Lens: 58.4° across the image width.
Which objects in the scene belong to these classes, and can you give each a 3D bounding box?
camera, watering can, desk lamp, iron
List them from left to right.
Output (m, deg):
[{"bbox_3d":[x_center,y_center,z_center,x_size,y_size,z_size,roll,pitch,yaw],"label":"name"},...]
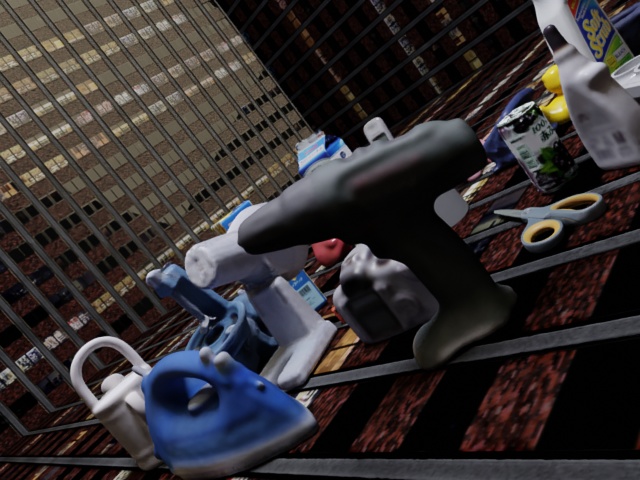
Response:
[{"bbox_3d":[-0.281,0.229,0.832,0.172,0.194,0.101,-30,12,41],"label":"watering can"},{"bbox_3d":[-0.121,0.175,0.643,0.257,0.141,0.119,-29,12,45],"label":"iron"},{"bbox_3d":[-0.074,0.068,0.776,0.117,0.213,0.203,-32,10,32],"label":"desk lamp"},{"bbox_3d":[0.094,0.031,0.664,0.143,0.101,0.137,-31,11,39],"label":"camera"}]

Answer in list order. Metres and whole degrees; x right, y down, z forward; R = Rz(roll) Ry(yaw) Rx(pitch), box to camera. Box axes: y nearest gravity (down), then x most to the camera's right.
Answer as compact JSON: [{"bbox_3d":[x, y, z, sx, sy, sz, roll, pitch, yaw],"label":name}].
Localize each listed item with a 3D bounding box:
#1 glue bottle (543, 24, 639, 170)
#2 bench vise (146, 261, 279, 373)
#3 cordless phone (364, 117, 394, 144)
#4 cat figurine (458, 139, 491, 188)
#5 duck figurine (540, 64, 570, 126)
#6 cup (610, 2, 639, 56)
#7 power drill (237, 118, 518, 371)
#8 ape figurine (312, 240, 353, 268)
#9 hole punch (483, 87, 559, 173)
[{"bbox_3d":[0.288,-0.155,0.608,0.037,0.173,0.078,-39,9,-10],"label":"glue bottle"},{"bbox_3d":[-0.162,0.117,0.853,0.121,0.220,0.207,-37,9,5],"label":"bench vise"},{"bbox_3d":[0.186,-0.194,1.203,0.147,0.185,0.094,-33,10,27],"label":"cordless phone"},{"bbox_3d":[0.243,-0.161,1.020,0.128,0.118,0.067,-43,10,-31],"label":"cat figurine"},{"bbox_3d":[0.396,-0.244,0.938,0.104,0.086,0.077,-36,9,8],"label":"duck figurine"},{"bbox_3d":[0.479,-0.298,0.855,0.092,0.095,0.117,-41,9,-19],"label":"cup"},{"bbox_3d":[0.068,0.008,0.521,0.229,0.208,0.075,-36,9,10],"label":"power drill"},{"bbox_3d":[0.011,0.004,1.180,0.076,0.092,0.077,-41,9,-22],"label":"ape figurine"},{"bbox_3d":[0.309,-0.178,0.927,0.109,0.091,0.101,-43,10,-33],"label":"hole punch"}]
